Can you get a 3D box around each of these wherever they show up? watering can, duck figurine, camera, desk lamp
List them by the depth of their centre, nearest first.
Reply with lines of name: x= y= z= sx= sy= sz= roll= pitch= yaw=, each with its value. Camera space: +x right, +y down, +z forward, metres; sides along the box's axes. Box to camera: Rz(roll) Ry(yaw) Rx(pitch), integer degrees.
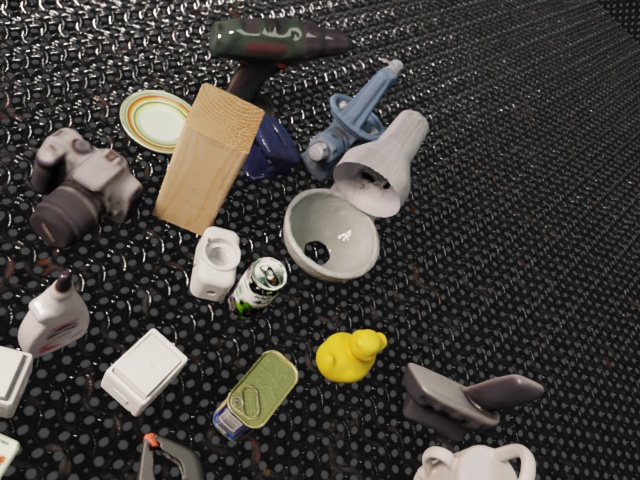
watering can: x=0.220 y=0.327 z=0.754 sx=0.173 sy=0.193 sz=0.101 roll=20 pitch=52 yaw=-17
camera: x=-0.329 y=-0.067 z=0.767 sx=0.143 sy=0.100 sz=0.137 roll=35 pitch=49 yaw=-4
duck figurine: x=0.051 y=0.162 z=0.839 sx=0.105 sy=0.086 sz=0.077 roll=-9 pitch=65 yaw=-33
desk lamp: x=0.091 y=-0.110 z=0.956 sx=0.118 sy=0.213 sz=0.203 roll=37 pitch=49 yaw=-3

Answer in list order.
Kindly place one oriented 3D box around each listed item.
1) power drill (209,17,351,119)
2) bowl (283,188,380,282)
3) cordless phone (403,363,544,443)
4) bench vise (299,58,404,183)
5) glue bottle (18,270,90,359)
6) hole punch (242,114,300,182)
power drill: x=-0.087 y=-0.292 z=0.979 sx=0.230 sy=0.208 sz=0.075 roll=2 pitch=59 yaw=-28
bowl: x=0.009 y=0.003 z=0.927 sx=0.168 sy=0.074 sz=0.167 roll=15 pitch=54 yaw=-21
cordless phone: x=0.217 y=0.215 z=0.832 sx=0.148 sy=0.184 sz=0.094 roll=24 pitch=51 yaw=-13
bench vise: x=0.066 y=-0.203 z=0.998 sx=0.122 sy=0.219 sz=0.207 roll=28 pitch=50 yaw=-10
glue bottle: x=-0.294 y=0.078 z=0.643 sx=0.078 sy=0.173 sz=0.037 roll=-31 pitch=77 yaw=-39
hole punch: x=-0.088 y=-0.168 z=0.974 sx=0.101 sy=0.091 sz=0.108 roll=-18 pitch=70 yaw=-36
